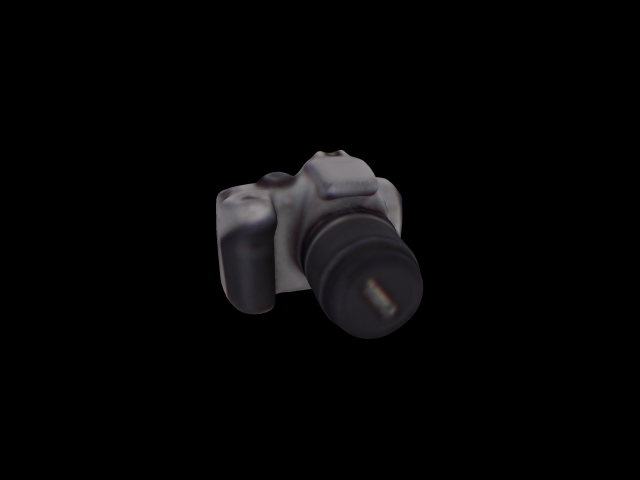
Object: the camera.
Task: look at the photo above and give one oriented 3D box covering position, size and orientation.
[{"bbox_3d":[0.004,0.001,0.400,0.143,0.101,0.136,-7,27,-14],"label":"camera"}]
